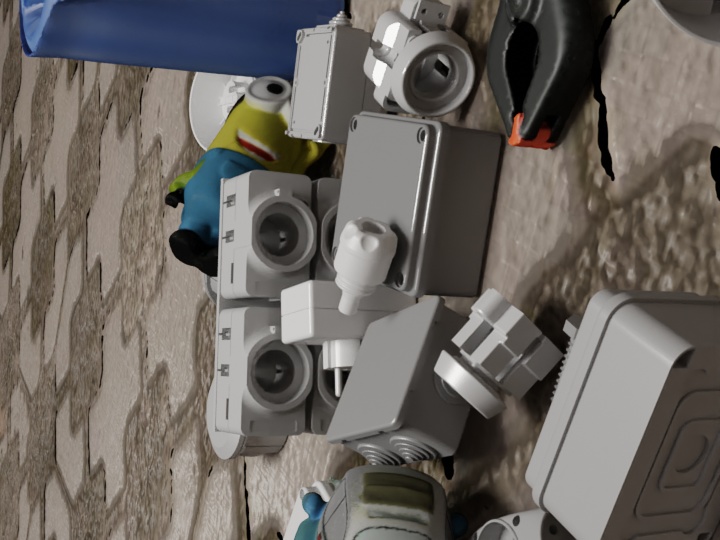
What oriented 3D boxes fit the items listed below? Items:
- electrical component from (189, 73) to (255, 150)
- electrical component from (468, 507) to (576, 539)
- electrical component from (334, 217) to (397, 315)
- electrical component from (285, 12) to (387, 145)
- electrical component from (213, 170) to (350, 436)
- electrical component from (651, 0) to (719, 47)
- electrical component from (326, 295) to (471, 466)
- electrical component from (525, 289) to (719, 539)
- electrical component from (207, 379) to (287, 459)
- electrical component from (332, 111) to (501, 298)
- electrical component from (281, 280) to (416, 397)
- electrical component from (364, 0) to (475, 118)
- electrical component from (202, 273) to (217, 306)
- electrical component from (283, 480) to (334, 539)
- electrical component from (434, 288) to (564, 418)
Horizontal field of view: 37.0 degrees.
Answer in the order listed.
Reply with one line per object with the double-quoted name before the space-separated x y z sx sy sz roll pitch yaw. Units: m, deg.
"electrical component" -0.107 -0.151 0.969 0.099 0.064 0.099 -13 75 60
"electrical component" 0.095 0.172 0.579 0.077 0.044 0.079 -42 51 52
"electrical component" 0.000 0.000 0.665 0.035 0.035 0.061 56 136 49
"electrical component" -0.011 -0.141 0.795 0.062 0.061 0.096 18 103 61
"electrical component" -0.045 0.026 0.790 0.060 0.105 0.186 -8 80 61
"electrical component" 0.159 -0.149 0.453 0.064 0.099 0.099 -114 39 -51
"electrical component" 0.032 0.073 0.673 0.100 0.048 0.099 -27 36 57
"electrical component" 0.132 0.069 0.490 0.057 0.078 0.113 44 124 51
"electrical component" -0.098 0.123 0.933 0.080 0.051 0.080 -13 75 60
"electrical component" 0.034 -0.044 0.705 0.109 0.056 0.108 22 106 60
"electrical component" -0.007 0.049 0.741 0.047 0.083 0.075 -19 70 59
"electrical component" 0.041 -0.135 0.705 0.057 0.058 0.078 56 134 52
"electrical component" -0.087 0.004 0.898 0.051 0.080 0.080 25 108 54
"electrical component" -0.018 0.214 0.767 0.078 0.057 0.113 52 130 51
"electrical component" 0.075 0.050 0.607 0.055 0.066 0.048 -48 34 -1
